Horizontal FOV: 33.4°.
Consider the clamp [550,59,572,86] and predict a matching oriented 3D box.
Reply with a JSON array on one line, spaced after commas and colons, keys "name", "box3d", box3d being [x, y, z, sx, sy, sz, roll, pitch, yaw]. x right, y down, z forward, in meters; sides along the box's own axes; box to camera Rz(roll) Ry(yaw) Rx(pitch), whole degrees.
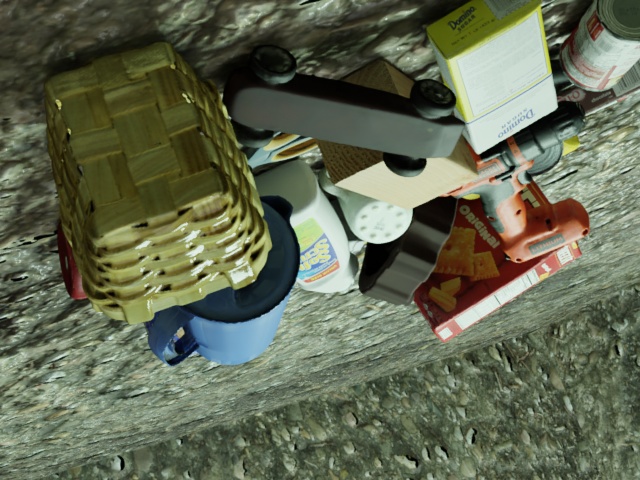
[{"name": "clamp", "box3d": [0.179, -0.155, 1.093, 0.165, 0.036, 0.209, -27, 165, 34]}]

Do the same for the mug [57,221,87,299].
[{"name": "mug", "box3d": [-0.221, 0.011, 1.084, 0.081, 0.093, 0.117, -9, -160, -21]}]

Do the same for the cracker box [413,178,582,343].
[{"name": "cracker box", "box3d": [0.200, 0.004, 1.378, 0.214, 0.164, 0.072, -34, 154, 7]}]

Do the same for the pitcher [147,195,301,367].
[{"name": "pitcher", "box3d": [-0.100, 0.059, 1.095, 0.149, 0.145, 0.243, -4, 161, -6]}]

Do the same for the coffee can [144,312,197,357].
[{"name": "coffee can", "box3d": [-0.153, 0.083, 1.393, 0.102, 0.103, 0.141, -7, 161, -43]}]

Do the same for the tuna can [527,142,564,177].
[{"name": "tuna can", "box3d": [0.233, -0.113, 1.212, 0.086, 0.033, 0.086, 6, 138, 5]}]

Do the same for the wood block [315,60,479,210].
[{"name": "wood block", "box3d": [0.075, -0.098, 1.054, 0.091, 0.090, 0.205, -26, 166, 20]}]

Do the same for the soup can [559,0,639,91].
[{"name": "soup can", "box3d": [0.277, -0.194, 1.016, 0.068, 0.068, 0.102, -17, 165, -12]}]

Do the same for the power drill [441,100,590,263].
[{"name": "power drill", "box3d": [0.233, -0.064, 1.193, 0.185, 0.057, 0.187, -23, 133, 23]}]

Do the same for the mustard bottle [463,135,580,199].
[{"name": "mustard bottle", "box3d": [0.214, -0.098, 1.309, 0.192, 0.058, 0.096, -29, 153, 34]}]

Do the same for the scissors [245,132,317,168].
[{"name": "scissors", "box3d": [-0.082, -0.079, 1.056, 0.202, 0.016, 0.096, -21, 165, 1]}]

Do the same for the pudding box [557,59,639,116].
[{"name": "pudding box", "box3d": [0.314, -0.169, 1.183, 0.114, 0.039, 0.090, -24, -177, 18]}]

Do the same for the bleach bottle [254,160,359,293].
[{"name": "bleach bottle", "box3d": [-0.008, 0.002, 1.232, 0.103, 0.068, 0.250, -23, 150, 12]}]

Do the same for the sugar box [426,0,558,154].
[{"name": "sugar box", "box3d": [0.158, -0.153, 0.959, 0.093, 0.048, 0.176, -30, 154, 2]}]
